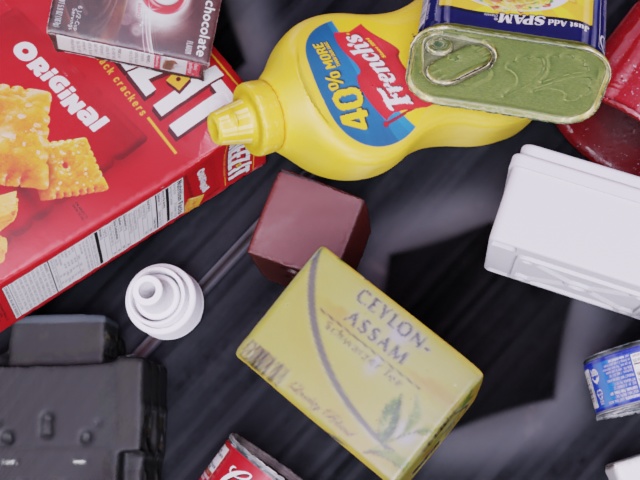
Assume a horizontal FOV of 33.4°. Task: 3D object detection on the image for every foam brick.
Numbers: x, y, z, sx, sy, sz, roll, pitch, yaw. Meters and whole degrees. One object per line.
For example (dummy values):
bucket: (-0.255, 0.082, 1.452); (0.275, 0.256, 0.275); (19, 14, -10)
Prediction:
foam brick: (-0.004, 0.001, 0.618); (0.053, 0.078, 0.051); (20, 79, 11)

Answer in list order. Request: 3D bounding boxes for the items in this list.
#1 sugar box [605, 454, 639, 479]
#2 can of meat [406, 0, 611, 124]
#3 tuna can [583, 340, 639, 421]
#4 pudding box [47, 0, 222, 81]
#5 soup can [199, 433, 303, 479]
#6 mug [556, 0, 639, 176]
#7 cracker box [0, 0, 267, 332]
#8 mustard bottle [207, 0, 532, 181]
sugar box: (0.227, 0.191, 0.565); (0.093, 0.048, 0.176); (-18, 72, 3)
can of meat: (0.102, -0.116, 0.568); (0.102, 0.057, 0.084); (9, 57, 4)
tuna can: (0.187, 0.072, 0.576); (0.086, 0.086, 0.034); (-13, 75, 3)
pudding box: (-0.097, -0.154, 0.599); (0.090, 0.039, 0.113); (10, 82, -7)
soup can: (-0.052, 0.168, 0.591); (0.068, 0.068, 0.102); (35, 84, 13)
mug: (0.201, -0.077, 0.612); (0.117, 0.093, 0.081); (41, 81, -19)
cracker box: (-0.161, -0.065, 0.629); (0.213, 0.072, 0.164); (-34, 76, -18)
mustard bottle: (0.026, -0.085, 0.607); (0.191, 0.058, 0.096); (-17, 79, -23)
